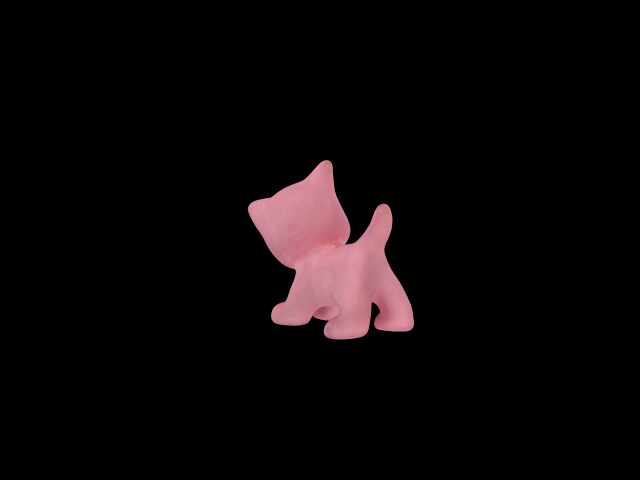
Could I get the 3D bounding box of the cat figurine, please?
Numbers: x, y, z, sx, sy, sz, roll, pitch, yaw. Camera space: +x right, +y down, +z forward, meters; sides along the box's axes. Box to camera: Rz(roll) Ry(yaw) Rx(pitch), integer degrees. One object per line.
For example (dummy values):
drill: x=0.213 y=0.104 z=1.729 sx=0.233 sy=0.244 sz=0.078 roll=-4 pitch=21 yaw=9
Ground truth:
cat figurine: x=0.004 y=0.001 z=0.400 sx=0.067 sy=0.118 sz=0.127 roll=-2 pitch=3 yaw=-40
